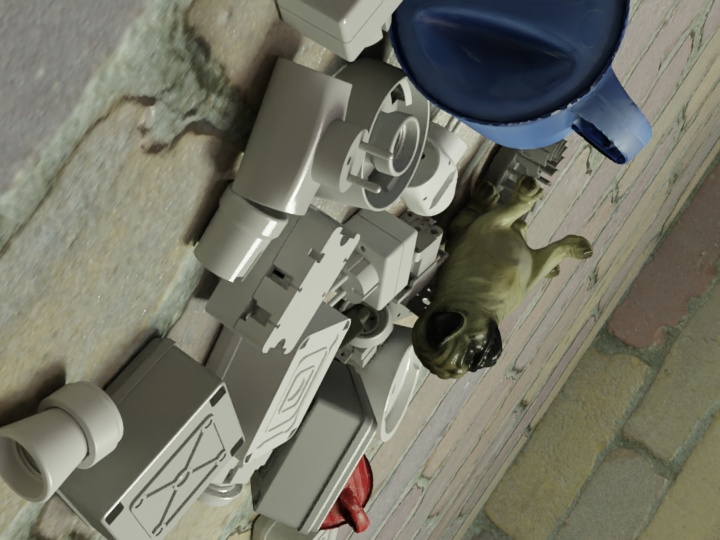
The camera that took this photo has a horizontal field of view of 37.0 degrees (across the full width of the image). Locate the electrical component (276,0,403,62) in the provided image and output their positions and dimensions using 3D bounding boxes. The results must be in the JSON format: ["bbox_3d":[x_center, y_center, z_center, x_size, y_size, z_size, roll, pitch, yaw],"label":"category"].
[{"bbox_3d":[-0.003,-0.143,0.570,0.065,0.047,0.076,-53,162,-13],"label":"electrical component"}]

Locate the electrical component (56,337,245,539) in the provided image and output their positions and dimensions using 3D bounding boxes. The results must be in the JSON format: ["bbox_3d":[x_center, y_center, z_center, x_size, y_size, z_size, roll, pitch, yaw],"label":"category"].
[{"bbox_3d":[-0.130,0.113,0.666,0.108,0.056,0.108,-49,160,-22],"label":"electrical component"}]

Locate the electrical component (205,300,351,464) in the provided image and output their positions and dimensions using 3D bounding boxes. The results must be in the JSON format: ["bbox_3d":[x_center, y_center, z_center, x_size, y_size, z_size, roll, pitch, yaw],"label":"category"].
[{"bbox_3d":[-0.066,0.069,0.756,0.078,0.057,0.113,-19,139,-62],"label":"electrical component"}]

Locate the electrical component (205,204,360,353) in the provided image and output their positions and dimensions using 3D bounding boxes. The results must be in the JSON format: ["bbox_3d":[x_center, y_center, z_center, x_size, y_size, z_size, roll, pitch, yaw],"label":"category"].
[{"bbox_3d":[-0.052,-0.001,0.676,0.089,0.056,0.050,-58,162,5],"label":"electrical component"}]

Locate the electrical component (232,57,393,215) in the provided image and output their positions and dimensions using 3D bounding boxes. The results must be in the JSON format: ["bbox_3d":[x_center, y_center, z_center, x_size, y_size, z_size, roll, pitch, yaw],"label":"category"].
[{"bbox_3d":[-0.021,-0.066,0.587,0.044,0.079,0.077,-15,127,-75],"label":"electrical component"}]

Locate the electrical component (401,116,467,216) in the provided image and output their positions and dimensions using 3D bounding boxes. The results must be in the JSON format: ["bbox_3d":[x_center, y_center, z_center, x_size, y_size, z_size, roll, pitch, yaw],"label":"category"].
[{"bbox_3d":[0.056,-0.087,0.827,0.079,0.043,0.077,-56,162,-3],"label":"electrical component"}]

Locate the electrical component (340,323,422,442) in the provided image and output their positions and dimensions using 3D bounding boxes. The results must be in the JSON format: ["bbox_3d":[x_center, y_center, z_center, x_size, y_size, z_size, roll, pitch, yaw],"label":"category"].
[{"bbox_3d":[0.013,0.097,0.990,0.108,0.060,0.108,18,90,-75],"label":"electrical component"}]

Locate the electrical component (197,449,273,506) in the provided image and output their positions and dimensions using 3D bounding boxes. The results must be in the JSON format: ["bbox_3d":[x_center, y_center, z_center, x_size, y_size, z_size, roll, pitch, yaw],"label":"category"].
[{"bbox_3d":[-0.102,0.140,0.795,0.066,0.048,0.055,11,119,-41],"label":"electrical component"}]

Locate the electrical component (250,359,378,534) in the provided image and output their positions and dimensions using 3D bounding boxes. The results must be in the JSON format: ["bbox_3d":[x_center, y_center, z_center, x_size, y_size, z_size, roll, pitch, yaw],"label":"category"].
[{"bbox_3d":[-0.041,0.133,0.857,0.108,0.056,0.108,-60,-164,12],"label":"electrical component"}]

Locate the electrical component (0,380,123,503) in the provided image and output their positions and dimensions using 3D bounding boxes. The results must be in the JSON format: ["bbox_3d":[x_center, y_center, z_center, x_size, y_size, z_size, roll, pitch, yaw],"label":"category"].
[{"bbox_3d":[-0.160,0.089,0.568,0.055,0.045,0.045,-37,154,-47],"label":"electrical component"}]

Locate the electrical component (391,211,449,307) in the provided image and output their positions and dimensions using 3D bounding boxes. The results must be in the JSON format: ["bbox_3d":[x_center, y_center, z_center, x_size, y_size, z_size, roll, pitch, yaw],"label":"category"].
[{"bbox_3d":[0.040,-0.012,0.919,0.081,0.042,0.063,-42,154,-40],"label":"electrical component"}]

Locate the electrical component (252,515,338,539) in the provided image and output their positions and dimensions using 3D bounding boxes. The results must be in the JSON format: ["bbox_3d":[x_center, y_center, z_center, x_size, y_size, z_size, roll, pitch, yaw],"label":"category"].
[{"bbox_3d":[-0.067,0.274,1.102,0.078,0.057,0.113,-44,158,-35],"label":"electrical component"}]

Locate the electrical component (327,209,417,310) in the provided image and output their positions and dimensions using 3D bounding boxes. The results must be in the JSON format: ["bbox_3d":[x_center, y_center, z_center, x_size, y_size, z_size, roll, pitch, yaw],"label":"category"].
[{"bbox_3d":[0.000,0.000,0.825,0.077,0.047,0.065,-42,156,-33],"label":"electrical component"}]

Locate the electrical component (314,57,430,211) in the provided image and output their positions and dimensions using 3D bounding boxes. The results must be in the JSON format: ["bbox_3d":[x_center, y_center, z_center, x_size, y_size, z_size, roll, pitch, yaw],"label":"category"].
[{"bbox_3d":[0.001,-0.087,0.692,0.099,0.064,0.099,-47,148,-42],"label":"electrical component"}]

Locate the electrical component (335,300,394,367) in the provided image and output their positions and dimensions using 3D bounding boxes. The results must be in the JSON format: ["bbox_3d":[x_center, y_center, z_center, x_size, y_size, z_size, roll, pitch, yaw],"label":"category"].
[{"bbox_3d":[0.003,0.048,0.919,0.066,0.048,0.055,-50,169,-19],"label":"electrical component"}]

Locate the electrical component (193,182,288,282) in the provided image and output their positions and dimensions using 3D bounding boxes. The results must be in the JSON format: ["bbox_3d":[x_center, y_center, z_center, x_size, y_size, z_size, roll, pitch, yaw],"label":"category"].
[{"bbox_3d":[-0.070,-0.021,0.622,0.046,0.040,0.040,-56,163,15],"label":"electrical component"}]
